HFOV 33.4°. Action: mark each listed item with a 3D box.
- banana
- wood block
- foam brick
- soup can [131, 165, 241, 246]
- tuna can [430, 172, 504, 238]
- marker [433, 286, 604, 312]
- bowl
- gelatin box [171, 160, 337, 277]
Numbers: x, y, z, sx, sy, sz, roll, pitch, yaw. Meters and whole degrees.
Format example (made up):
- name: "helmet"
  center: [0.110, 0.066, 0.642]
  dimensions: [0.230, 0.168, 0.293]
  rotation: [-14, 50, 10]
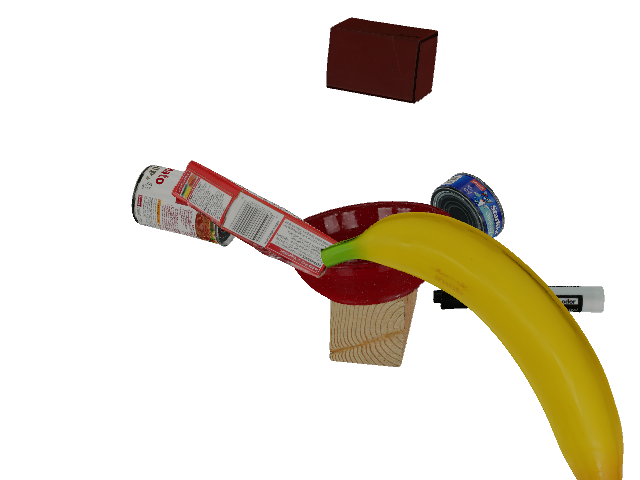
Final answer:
- name: "banana"
  center: [0.094, 0.045, 0.556]
  dimensions: [0.198, 0.070, 0.037]
  rotation: [42, 24, 11]
- name: "wood block"
  center: [0.073, 0.075, 1.373]
  dimensions: [0.091, 0.090, 0.206]
  rotation: [4, 21, 9]
- name: "foam brick"
  center: [0.050, -0.147, 0.866]
  dimensions: [0.078, 0.051, 0.052]
  rotation: [13, 24, 19]
- name: "soup can"
  center: [-0.141, -0.038, 1.138]
  dimensions: [0.102, 0.068, 0.068]
  rotation: [14, 4, 16]
- name: "tuna can"
  center: [0.167, -0.032, 1.222]
  dimensions: [0.033, 0.086, 0.086]
  rotation: [-34, 17, -28]
- name: "marker"
  center: [0.142, 0.041, 0.772]
  dimensions: [0.121, 0.020, 0.020]
  rotation: [1, 0, 7]
- name: "bowl"
  center: [0.044, 0.016, 0.972]
  dimensions: [0.162, 0.055, 0.162]
  rotation: [-8, 20, 3]
- name: "gelatin box"
  center: [-0.042, -0.013, 0.693]
  dimensions: [0.089, 0.030, 0.073]
  rotation: [29, 2, -37]
